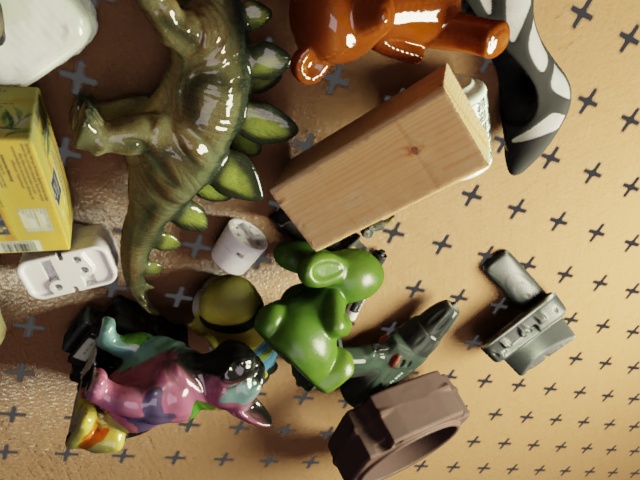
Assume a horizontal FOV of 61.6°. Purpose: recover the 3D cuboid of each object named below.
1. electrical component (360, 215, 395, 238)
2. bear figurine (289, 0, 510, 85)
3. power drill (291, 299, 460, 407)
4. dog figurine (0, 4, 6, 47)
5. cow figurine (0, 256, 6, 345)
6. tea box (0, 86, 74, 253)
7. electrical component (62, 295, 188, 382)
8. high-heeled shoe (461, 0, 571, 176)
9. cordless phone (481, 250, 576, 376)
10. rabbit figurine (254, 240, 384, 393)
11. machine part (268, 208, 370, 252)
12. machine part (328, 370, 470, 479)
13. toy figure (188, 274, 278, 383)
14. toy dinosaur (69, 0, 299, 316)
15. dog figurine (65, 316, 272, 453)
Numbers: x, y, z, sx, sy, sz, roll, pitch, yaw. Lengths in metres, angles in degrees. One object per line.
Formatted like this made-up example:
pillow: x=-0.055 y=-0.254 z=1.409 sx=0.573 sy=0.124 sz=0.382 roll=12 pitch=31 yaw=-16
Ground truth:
electrical component: x=0.056 y=-0.054 z=0.664 sx=0.078 sy=0.045 sz=0.102 roll=1 pitch=123 yaw=-19
bear figurine: x=0.067 y=-0.208 z=0.477 sx=0.196 sy=0.132 sz=0.120 roll=-28 pitch=123 yaw=-38
power drill: x=0.073 y=0.158 z=0.788 sx=0.207 sy=0.086 sz=0.232 roll=9 pitch=127 yaw=-43
dog figurine: x=-0.334 y=-0.189 z=0.358 sx=0.191 sy=0.121 sz=0.172 roll=-16 pitch=133 yaw=5
cow figurine: x=-0.384 y=0.044 z=0.548 sx=0.085 sy=0.127 sz=0.194 roll=-13 pitch=124 yaw=-4
tea box: x=-0.299 y=-0.059 z=0.505 sx=0.098 sy=0.068 sz=0.169 roll=-2 pitch=146 yaw=-16
electrical component: x=-0.257 y=0.139 z=0.697 sx=0.134 sy=0.058 sz=0.115 roll=34 pitch=107 yaw=-33
high-heeled shoe: x=0.198 y=-0.181 z=0.599 sx=0.145 sy=0.086 sz=0.248 roll=-4 pitch=120 yaw=-10
cordless phone: x=0.293 y=0.110 z=0.842 sx=0.146 sy=0.089 sz=0.184 roll=-41 pitch=114 yaw=14
rabbit figurine: x=0.000 y=0.068 z=0.662 sx=0.170 sy=0.121 sz=0.159 roll=-46 pitch=124 yaw=-15
machine part: x=-0.001 y=-0.002 z=0.689 sx=0.084 sy=0.039 sz=0.138 roll=-38 pitch=128 yaw=21
machine part: x=0.126 y=0.309 z=0.868 sx=0.201 sy=0.087 sz=0.200 roll=-11 pitch=143 yaw=-26
toy figure: x=-0.101 y=0.118 z=0.711 sx=0.089 sy=0.082 sz=0.179 roll=-9 pitch=126 yaw=17
toy dinosaur: x=-0.140 y=-0.102 z=0.538 sx=0.198 sy=0.105 sz=0.471 roll=17 pitch=121 yaw=-30
dog figurine: x=-0.169 y=0.184 z=0.639 sx=0.219 sy=0.109 sz=0.191 roll=17 pitch=122 yaw=-21
